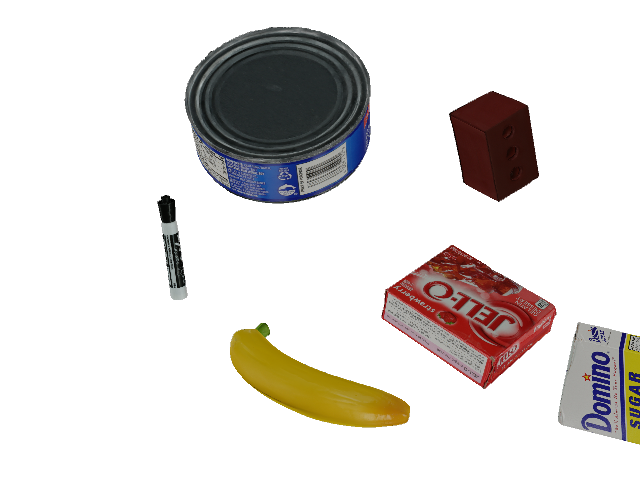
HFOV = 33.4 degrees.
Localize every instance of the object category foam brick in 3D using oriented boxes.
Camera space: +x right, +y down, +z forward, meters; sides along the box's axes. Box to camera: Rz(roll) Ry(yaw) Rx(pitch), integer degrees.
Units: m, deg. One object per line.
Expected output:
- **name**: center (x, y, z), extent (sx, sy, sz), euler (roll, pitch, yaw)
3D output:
- **foam brick**: center (0.158, -0.086, 0.969), extent (0.053, 0.078, 0.051), euler (-31, 36, -18)

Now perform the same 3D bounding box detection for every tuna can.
- **tuna can**: center (-0.019, -0.059, 0.502), extent (0.086, 0.086, 0.034), euler (0, -37, 5)

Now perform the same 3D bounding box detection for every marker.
- **marker**: center (-0.163, 0.008, 1.177), extent (0.020, 0.121, 0.020), euler (-4, 22, 2)

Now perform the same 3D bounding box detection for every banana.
- **banana**: center (-0.017, 0.106, 0.851), extent (0.069, 0.037, 0.198), euler (-24, 32, -31)

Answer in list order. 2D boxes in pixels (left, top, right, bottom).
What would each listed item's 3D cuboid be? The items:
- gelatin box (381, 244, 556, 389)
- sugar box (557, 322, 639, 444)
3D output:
- **gelatin box**: center (0.097, 0.047, 0.702), extent (0.089, 0.030, 0.073), euler (33, 45, 29)
- **sugar box**: center (0.309, 0.140, 0.959), extent (0.176, 0.093, 0.048), euler (11, 23, 14)
